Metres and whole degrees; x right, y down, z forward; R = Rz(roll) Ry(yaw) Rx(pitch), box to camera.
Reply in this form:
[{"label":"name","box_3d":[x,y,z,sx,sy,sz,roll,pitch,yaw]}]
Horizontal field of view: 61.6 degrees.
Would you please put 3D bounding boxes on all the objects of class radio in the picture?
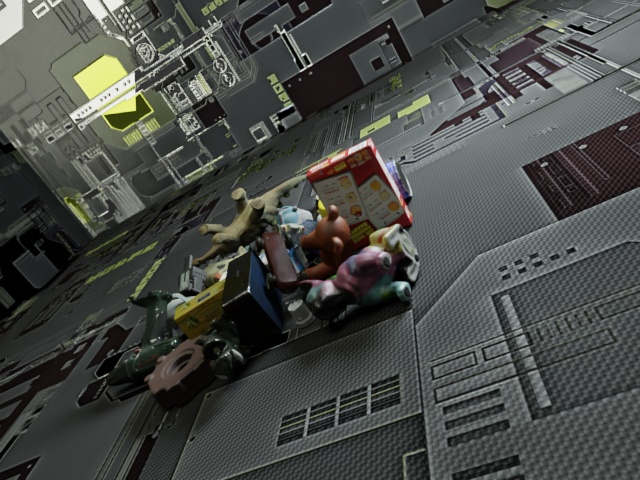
[{"label":"radio","box_3d":[-0.145,0.123,1.189,0.073,0.131,0.230,-31,21,8]}]

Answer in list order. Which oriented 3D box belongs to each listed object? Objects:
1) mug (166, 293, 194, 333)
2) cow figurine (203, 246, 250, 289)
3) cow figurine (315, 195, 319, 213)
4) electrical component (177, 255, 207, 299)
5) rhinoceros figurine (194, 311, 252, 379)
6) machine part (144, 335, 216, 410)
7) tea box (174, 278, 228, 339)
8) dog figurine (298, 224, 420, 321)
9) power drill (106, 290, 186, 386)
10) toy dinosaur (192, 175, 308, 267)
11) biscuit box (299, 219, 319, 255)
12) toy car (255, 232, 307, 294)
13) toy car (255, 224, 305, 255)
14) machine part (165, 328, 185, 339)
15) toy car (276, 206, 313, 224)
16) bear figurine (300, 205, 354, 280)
[{"label":"mug","box_3d":[-0.359,0.181,1.415,0.107,0.109,0.081,-18,29,6]},{"label":"cow figurine","box_3d":[-0.249,0.087,1.496,0.195,0.085,0.127,-15,32,42]},{"label":"cow figurine","box_3d":[0.063,-0.135,1.558,0.167,0.068,0.098,-26,27,25]},{"label":"electrical component","box_3d":[-0.352,0.104,1.466,0.075,0.047,0.119,-29,48,29]},{"label":"rhinoceros figurine","box_3d":[-0.194,0.216,1.099,0.073,0.112,0.190,-47,7,7]},{"label":"machine part","box_3d":[-0.292,0.280,1.159,0.179,0.056,0.179,-27,22,12]},{"label":"tea box","box_3d":[-0.252,0.168,1.292,0.170,0.098,0.068,-34,20,0]},{"label":"dog figurine","box_3d":[0.068,0.073,1.040,0.219,0.108,0.191,-22,24,34]},{"label":"power drill","box_3d":[-0.430,0.236,1.312,0.232,0.085,0.207,-18,56,21]},{"label":"toy dinosaur","box_3d":[-0.194,-0.067,1.582,0.471,0.198,0.105,-41,63,-7]},{"label":"biscuit box","box_3d":[-0.003,-0.004,1.372,0.063,0.059,0.203,-37,21,-15]},{"label":"toy car","box_3d":[-0.092,0.050,1.223,0.089,0.053,0.202,-9,38,-15]},{"label":"toy car","box_3d":[-0.107,0.011,1.397,0.073,0.056,0.201,2,-25,-31]},{"label":"machine part","box_3d":[-0.341,0.231,1.363,0.139,0.039,0.084,-34,16,0]},{"label":"toy car","box_3d":[-0.069,-0.044,1.522,0.103,0.109,0.162,-6,7,2]},{"label":"bear figurine","box_3d":[0.008,0.012,1.148,0.132,0.120,0.195,-13,-17,9]}]
